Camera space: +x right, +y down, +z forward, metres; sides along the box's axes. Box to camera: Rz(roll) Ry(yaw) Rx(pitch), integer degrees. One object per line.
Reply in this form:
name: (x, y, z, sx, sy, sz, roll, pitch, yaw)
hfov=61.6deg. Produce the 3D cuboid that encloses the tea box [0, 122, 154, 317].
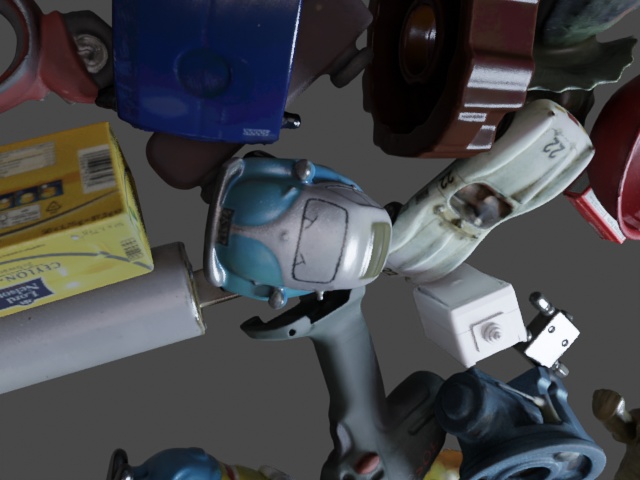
tea box: (-0.211, -0.007, 0.363, 0.170, 0.098, 0.068, -16, 145, -9)

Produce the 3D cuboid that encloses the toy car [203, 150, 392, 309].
toy car: (-0.001, -0.001, 0.401, 0.161, 0.103, 0.109, 4, 102, -51)

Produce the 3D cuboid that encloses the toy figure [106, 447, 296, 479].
toy figure: (-0.096, 0.231, 0.463, 0.180, 0.082, 0.089, 20, 108, -22)

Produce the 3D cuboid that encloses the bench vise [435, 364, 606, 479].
bench vise: (0.191, 0.213, 0.442, 0.129, 0.241, 0.223, -33, 129, 19)

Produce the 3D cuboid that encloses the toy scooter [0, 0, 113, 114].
toy scooter: (-0.234, -0.135, 0.353, 0.183, 0.075, 0.135, 41, 91, -23)

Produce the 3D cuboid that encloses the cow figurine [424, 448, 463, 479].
cow figurine: (0.088, 0.271, 0.511, 0.167, 0.068, 0.098, -16, 104, -27)

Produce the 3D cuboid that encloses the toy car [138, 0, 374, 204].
toy car: (-0.048, -0.117, 0.413, 0.202, 0.053, 0.089, -42, 100, 2)

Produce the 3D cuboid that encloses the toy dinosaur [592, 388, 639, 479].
toy dinosaur: (0.350, 0.313, 0.584, 0.198, 0.105, 0.470, 14, 103, -20)

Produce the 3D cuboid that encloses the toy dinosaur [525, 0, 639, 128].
toy dinosaur: (0.204, -0.206, 0.335, 0.131, 0.404, 0.192, 29, 73, 7)

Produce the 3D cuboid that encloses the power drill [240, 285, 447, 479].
power drill: (0.015, 0.145, 0.437, 0.232, 0.086, 0.207, -30, 95, -36)

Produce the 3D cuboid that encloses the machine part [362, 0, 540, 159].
machine part: (0.085, -0.140, 0.383, 0.056, 0.179, 0.179, 0, 102, -17)

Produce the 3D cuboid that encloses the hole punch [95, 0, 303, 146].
hole punch: (-0.071, -0.119, 0.340, 0.142, 0.092, 0.115, 4, 105, -14)

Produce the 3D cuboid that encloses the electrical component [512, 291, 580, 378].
electrical component: (0.232, 0.099, 0.547, 0.094, 0.021, 0.063, 43, 88, -18)

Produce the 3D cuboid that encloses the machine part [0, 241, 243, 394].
machine part: (-0.178, 0.057, 0.405, 0.243, 0.079, 0.079, -15, 105, -10)

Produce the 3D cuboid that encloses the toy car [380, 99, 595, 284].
toy car: (0.118, -0.029, 0.435, 0.073, 0.056, 0.201, 30, 125, -25)
